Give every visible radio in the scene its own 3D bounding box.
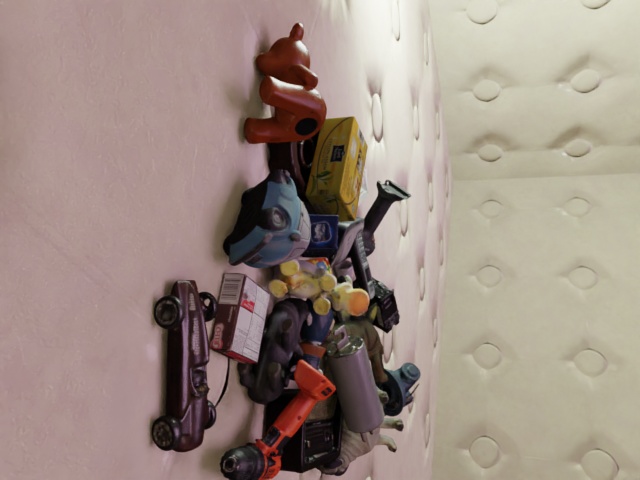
[{"bbox_3d":[-0.023,0.335,0.969,0.229,0.073,0.131,36,54,-65],"label":"radio"}]

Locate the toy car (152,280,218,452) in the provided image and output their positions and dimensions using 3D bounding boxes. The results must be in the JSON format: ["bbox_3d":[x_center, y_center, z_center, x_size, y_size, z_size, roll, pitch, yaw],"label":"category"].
[{"bbox_3d":[-0.156,0.149,0.643,0.089,0.053,0.202,8,83,-66],"label":"toy car"}]

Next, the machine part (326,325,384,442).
[{"bbox_3d":[0.067,0.271,1.014,0.079,0.079,0.243,-46,124,-62],"label":"machine part"}]

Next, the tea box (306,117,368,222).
[{"bbox_3d":[0.034,-0.127,0.976,0.098,0.068,0.169,55,41,-54],"label":"tea box"}]

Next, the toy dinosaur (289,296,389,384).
[{"bbox_3d":[0.053,0.213,1.155,0.471,0.105,0.198,26,57,-62],"label":"toy dinosaur"}]

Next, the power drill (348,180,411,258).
[{"bbox_3d":[0.129,-0.044,1.296,0.207,0.086,0.232,-52,164,20],"label":"power drill"}]

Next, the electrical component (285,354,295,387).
[{"bbox_3d":[-0.049,0.227,0.976,0.063,0.021,0.094,66,31,-49],"label":"electrical component"}]

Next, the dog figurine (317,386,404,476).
[{"bbox_3d":[0.056,0.394,1.140,0.172,0.190,0.121,-137,-136,-55],"label":"dog figurine"}]

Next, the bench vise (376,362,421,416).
[{"bbox_3d":[0.138,0.390,1.320,0.240,0.223,0.129,-12,65,-37],"label":"bench vise"}]

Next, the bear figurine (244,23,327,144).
[{"bbox_3d":[-0.062,-0.252,0.848,0.132,0.120,0.196,-1,59,-30],"label":"bear figurine"}]

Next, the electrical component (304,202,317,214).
[{"bbox_3d":[-0.003,-0.079,1.073,0.078,0.045,0.102,-57,142,-54],"label":"electrical component"}]

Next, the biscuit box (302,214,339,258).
[{"bbox_3d":[-0.002,-0.003,0.956,0.202,0.063,0.059,107,-16,-85],"label":"biscuit box"}]

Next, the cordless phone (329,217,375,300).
[{"bbox_3d":[0.064,0.048,1.129,0.146,0.089,0.184,-25,97,-69],"label":"cordless phone"}]

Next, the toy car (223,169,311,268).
[{"bbox_3d":[-0.065,-0.019,0.780,0.103,0.109,0.162,38,40,-27],"label":"toy car"}]

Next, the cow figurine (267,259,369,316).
[{"bbox_3d":[-0.002,0.078,0.901,0.098,0.167,0.068,-119,-129,-80],"label":"cow figurine"}]

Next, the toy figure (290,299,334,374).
[{"bbox_3d":[-0.013,0.174,0.950,0.057,0.064,0.154,46,55,-70],"label":"toy figure"}]

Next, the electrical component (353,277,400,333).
[{"bbox_3d":[0.127,0.148,1.313,0.058,0.134,0.114,-35,131,-26],"label":"electrical component"}]

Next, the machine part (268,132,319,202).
[{"bbox_3d":[-0.037,-0.156,0.969,0.179,0.056,0.179,0,90,-69],"label":"machine part"}]

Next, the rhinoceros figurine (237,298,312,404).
[{"bbox_3d":[-0.064,0.168,0.863,0.111,0.073,0.190,69,29,-41],"label":"rhinoceros figurine"}]
